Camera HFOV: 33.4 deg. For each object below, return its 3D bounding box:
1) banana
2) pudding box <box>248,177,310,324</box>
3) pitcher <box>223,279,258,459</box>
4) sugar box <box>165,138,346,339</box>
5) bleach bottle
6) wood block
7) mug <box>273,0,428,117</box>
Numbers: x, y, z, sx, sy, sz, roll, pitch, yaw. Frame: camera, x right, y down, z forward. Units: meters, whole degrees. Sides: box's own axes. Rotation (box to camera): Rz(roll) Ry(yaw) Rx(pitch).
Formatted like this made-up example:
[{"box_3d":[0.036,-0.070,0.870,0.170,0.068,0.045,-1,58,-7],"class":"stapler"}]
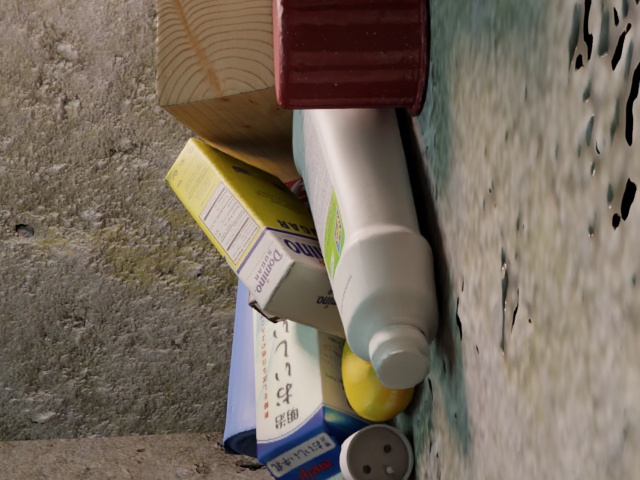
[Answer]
[{"box_3d":[0.036,0.088,0.731,0.198,0.037,0.069,-112,21,-79],"class":"banana"},{"box_3d":[-0.006,0.001,0.821,0.039,0.090,0.113,43,-142,-44],"class":"pudding box"},{"box_3d":[-0.027,0.107,1.137,0.145,0.149,0.243,63,-156,-60],"class":"pitcher"},{"box_3d":[-0.033,-0.003,0.744,0.048,0.093,0.176,-58,42,11],"class":"sugar box"},{"box_3d":[0.028,-0.008,0.638,0.251,0.068,0.102,-100,8,-50],"class":"bleach bottle"},{"box_3d":[-0.037,-0.112,0.813,0.206,0.090,0.091,35,-130,-66],"class":"wood block"},{"box_3d":[0.014,-0.119,0.629,0.117,0.081,0.093,-113,21,-79],"class":"mug"}]
